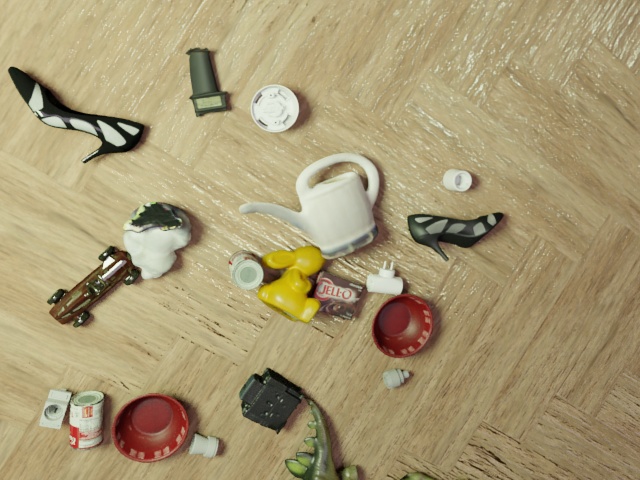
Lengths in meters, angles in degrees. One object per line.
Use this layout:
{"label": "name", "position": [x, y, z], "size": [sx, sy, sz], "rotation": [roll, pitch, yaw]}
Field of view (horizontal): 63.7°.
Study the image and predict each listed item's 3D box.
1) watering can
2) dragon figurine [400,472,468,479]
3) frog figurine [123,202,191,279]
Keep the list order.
{"label": "watering can", "position": [0.003, -0.057, 1.142], "size": [0.351, 0.222, 0.104], "rotation": [-28, 14, -25]}
{"label": "dragon figurine", "position": [0.259, 0.733, 1.328], "size": [0.411, 0.247, 0.120], "rotation": [-6, -22, -22]}
{"label": "frog figurine", "position": [-0.341, 0.002, 1.092], "size": [0.138, 0.155, 0.125], "rotation": [-15, 49, -20]}
